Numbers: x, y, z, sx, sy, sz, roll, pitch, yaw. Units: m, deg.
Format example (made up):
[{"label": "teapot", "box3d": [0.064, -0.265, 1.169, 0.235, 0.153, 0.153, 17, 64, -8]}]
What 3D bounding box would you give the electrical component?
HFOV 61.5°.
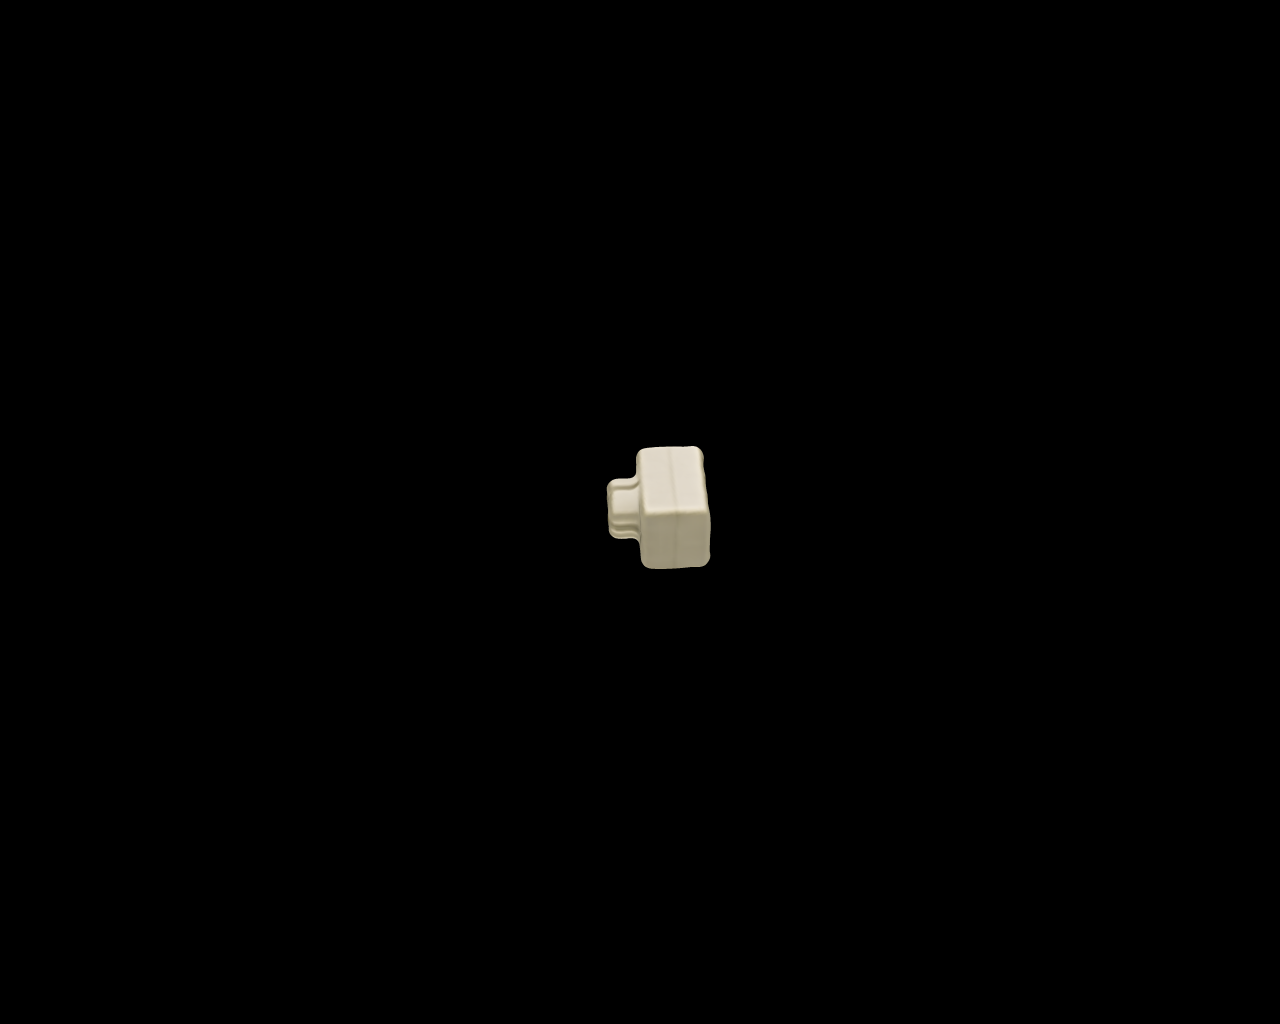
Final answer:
[{"label": "electrical component", "box3d": [0.001, -0.003, 0.650, 0.077, 0.047, 0.066, -2, 40, -2]}]
